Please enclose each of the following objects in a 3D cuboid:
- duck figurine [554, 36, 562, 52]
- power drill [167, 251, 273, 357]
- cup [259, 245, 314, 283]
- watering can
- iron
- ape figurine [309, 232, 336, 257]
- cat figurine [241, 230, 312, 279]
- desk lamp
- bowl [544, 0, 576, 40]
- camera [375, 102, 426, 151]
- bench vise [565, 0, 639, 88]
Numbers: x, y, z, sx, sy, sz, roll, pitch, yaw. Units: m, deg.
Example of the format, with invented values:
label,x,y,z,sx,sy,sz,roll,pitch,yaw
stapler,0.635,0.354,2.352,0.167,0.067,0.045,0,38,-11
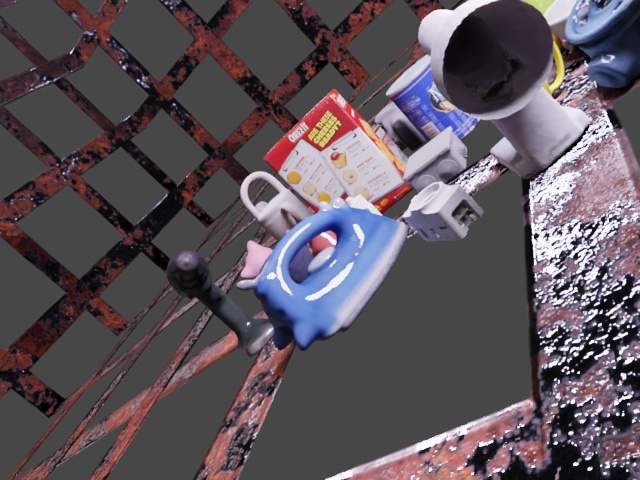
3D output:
label,x,y,z,sx,sy,sz,roll,pitch,yaw
duck figurine,0.339,-0.320,0.953,0.104,0.086,0.077,-38,15,27
power drill,-0.172,0.098,0.958,0.076,0.208,0.229,-49,14,-18
cup,-0.033,0.046,0.947,0.091,0.095,0.118,-33,18,41
watering can,-0.095,-0.062,1.246,0.172,0.194,0.101,-29,21,49
iron,0.008,0.025,0.785,0.259,0.141,0.118,-51,15,-25
ape figurine,0.009,0.003,0.957,0.078,0.092,0.076,-43,13,6
cat figurine,-0.084,0.038,1.078,0.128,0.118,0.067,-44,13,4
desk lamp,0.201,-0.177,0.656,0.118,0.214,0.203,-42,14,11
bowl,0.413,-0.345,0.834,0.167,0.075,0.167,-42,14,13
camera,0.158,-0.237,1.218,0.136,0.101,0.143,-35,17,36
bench vise,0.335,-0.315,0.654,0.208,0.220,0.121,-50,14,-20
